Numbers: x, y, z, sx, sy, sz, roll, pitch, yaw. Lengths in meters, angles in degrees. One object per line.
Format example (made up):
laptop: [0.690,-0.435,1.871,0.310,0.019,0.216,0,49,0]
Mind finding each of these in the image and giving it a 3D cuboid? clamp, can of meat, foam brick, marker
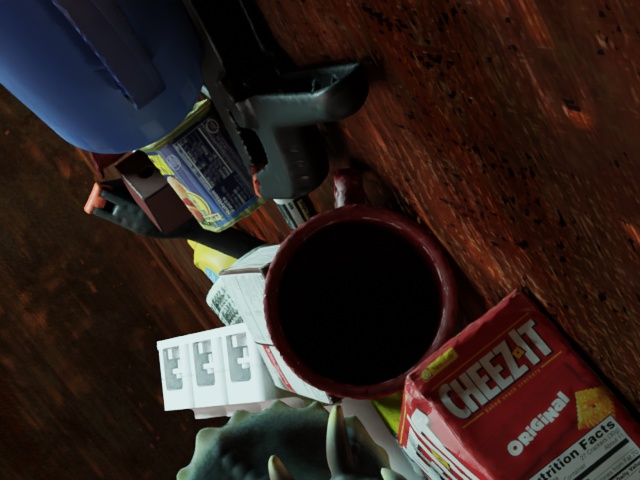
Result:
clamp: [-0.036,-0.086,0.530,0.164,0.036,0.210,54,168,15]
clamp: [-0.137,-0.027,0.974,0.171,0.039,0.120,19,-169,-33]
can of meat: [-0.086,-0.054,0.802,0.084,0.057,0.102,53,170,-12]
foam brick: [-0.118,-0.053,0.883,0.053,0.078,0.051,45,165,36]
marker: [-0.005,0.001,0.727,0.020,0.020,0.121,41,164,50]

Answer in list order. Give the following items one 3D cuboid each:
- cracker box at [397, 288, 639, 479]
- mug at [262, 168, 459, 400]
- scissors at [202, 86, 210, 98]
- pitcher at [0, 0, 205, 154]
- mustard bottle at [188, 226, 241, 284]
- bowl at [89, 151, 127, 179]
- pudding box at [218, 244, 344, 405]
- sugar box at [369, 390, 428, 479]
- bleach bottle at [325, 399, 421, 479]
cracker box: [0.124,0.143,0.485,0.214,0.072,0.164,51,169,17]
mug: [0.017,0.022,0.546,0.081,0.093,0.117,102,161,-83]
scissors: [-0.105,-0.121,0.771,0.202,0.016,0.096,47,170,33]
pitcher: [-0.136,-0.133,0.548,0.242,0.145,0.149,61,-147,-66]
mustard bottle: [-0.070,0.045,1.048,0.192,0.058,0.096,50,176,15]
bowl: [-0.181,-0.135,0.879,0.162,0.055,0.162,162,90,-81]
pudding box: [-0.016,0.048,0.645,0.090,0.039,0.114,63,161,-6]
sugar box: [0.061,0.102,0.694,0.176,0.048,0.093,61,167,-27]
bleach bottle: [0.085,0.188,0.839,0.251,0.068,0.102,48,168,13]
